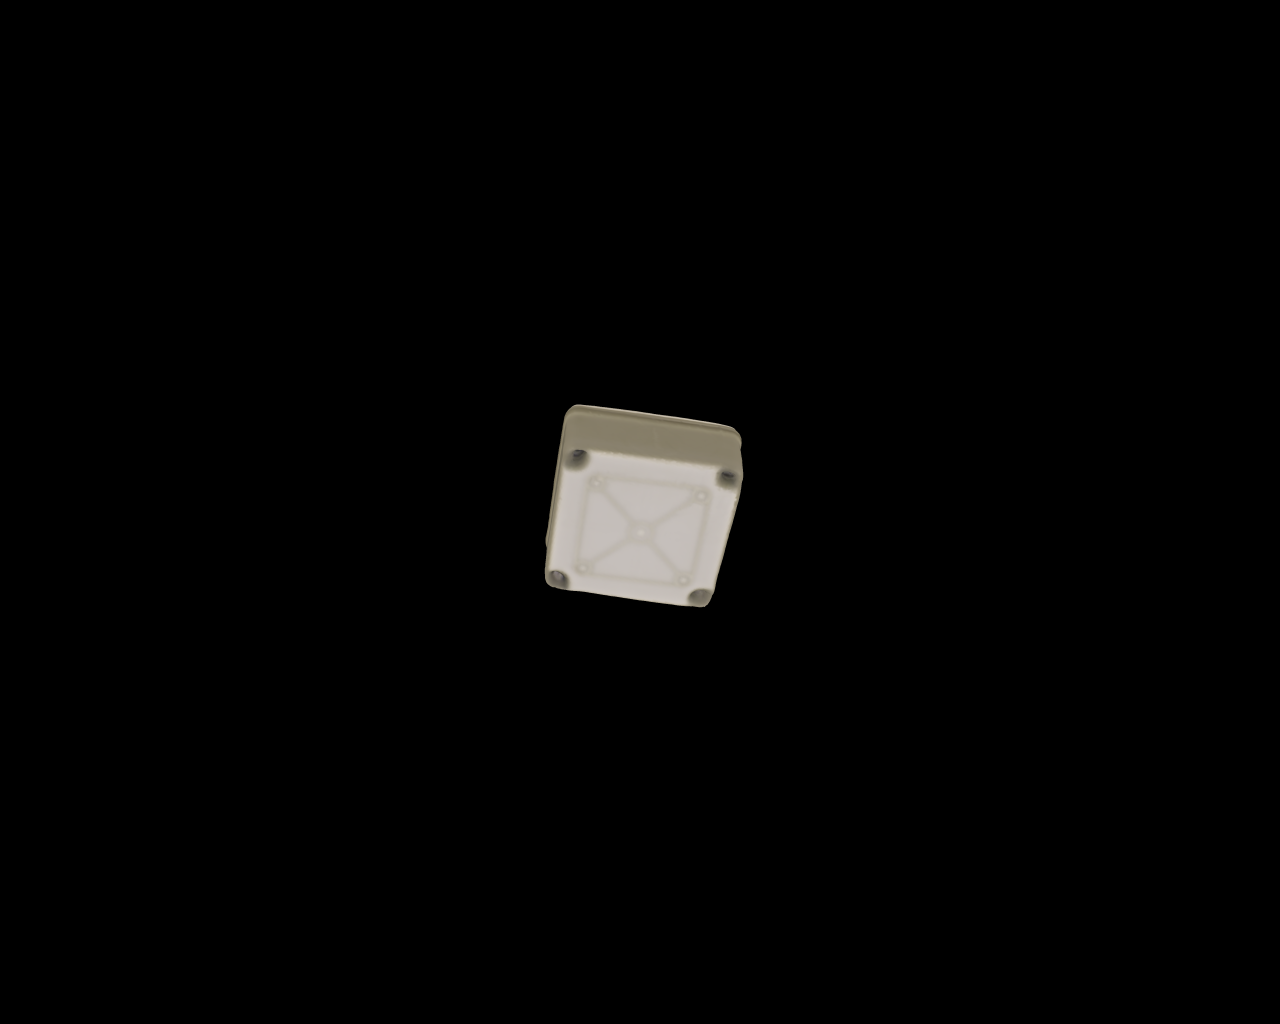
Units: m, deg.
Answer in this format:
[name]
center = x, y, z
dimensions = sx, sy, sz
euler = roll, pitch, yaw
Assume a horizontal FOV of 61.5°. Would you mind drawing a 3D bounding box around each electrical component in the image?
[electrical component]
center = 0.001, -0.003, 0.650
dimensions = 0.109, 0.108, 0.056
euler = 8, 34, -5
